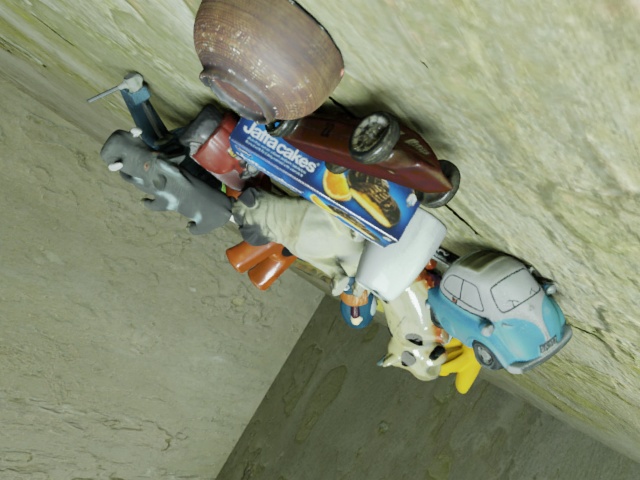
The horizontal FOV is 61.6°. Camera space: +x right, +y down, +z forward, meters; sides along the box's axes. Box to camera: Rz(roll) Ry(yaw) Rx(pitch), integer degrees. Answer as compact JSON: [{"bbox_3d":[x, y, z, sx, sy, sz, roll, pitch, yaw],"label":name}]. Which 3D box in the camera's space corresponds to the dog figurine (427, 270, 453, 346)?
[{"bbox_3d":[0.135,0.090,0.908,0.219,0.108,0.191,34,154,15],"label":"dog figurine"}]

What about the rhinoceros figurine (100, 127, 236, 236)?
[{"bbox_3d":[-0.205,-0.075,0.726,0.190,0.073,0.112,35,162,-24],"label":"rhinoceros figurine"}]

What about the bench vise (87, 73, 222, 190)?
[{"bbox_3d":[-0.254,-0.157,0.848,0.224,0.129,0.240,40,158,41],"label":"bench vise"}]

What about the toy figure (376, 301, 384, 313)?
[{"bbox_3d":[0.154,0.131,1.207,0.180,0.089,0.082,31,168,19],"label":"toy figure"}]

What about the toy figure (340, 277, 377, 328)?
[{"bbox_3d":[0.056,0.082,0.826,0.154,0.058,0.064,81,162,-53],"label":"toy figure"}]

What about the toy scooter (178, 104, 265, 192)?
[{"bbox_3d":[-0.120,-0.112,0.718,0.135,0.075,0.184,40,173,-18],"label":"toy scooter"}]

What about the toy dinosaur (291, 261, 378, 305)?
[{"bbox_3d":[0.084,0.072,1.085,0.472,0.105,0.198,24,176,40],"label":"toy dinosaur"}]

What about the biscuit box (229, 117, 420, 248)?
[{"bbox_3d":[0.005,-0.070,0.560,0.203,0.063,0.059,31,171,-2],"label":"biscuit box"}]

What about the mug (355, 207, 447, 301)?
[{"bbox_3d":[0.084,0.016,0.639,0.081,0.107,0.109,34,170,-10],"label":"mug"}]

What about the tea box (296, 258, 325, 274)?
[{"bbox_3d":[-0.002,-0.003,0.903,0.068,0.098,0.170,36,169,-32],"label":"tea box"}]

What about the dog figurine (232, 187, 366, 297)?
[{"bbox_3d":[-0.006,-0.018,0.738,0.191,0.121,0.172,28,-174,28],"label":"dog figurine"}]

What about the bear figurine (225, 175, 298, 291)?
[{"bbox_3d":[-0.111,-0.040,0.843,0.196,0.132,0.120,48,177,27],"label":"bear figurine"}]

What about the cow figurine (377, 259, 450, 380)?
[{"bbox_3d":[0.131,0.119,0.785,0.127,0.085,0.194,-11,107,39],"label":"cow figurine"}]

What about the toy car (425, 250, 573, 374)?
[{"bbox_3d":[0.189,0.062,0.591,0.162,0.109,0.102,36,145,54],"label":"toy car"}]

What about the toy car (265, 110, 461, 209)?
[{"bbox_3d":[0.031,-0.078,0.435,0.089,0.053,0.202,30,179,-34],"label":"toy car"}]

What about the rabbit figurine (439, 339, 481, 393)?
[{"bbox_3d":[0.281,0.202,1.037,0.122,0.162,0.173,44,153,-6],"label":"rabbit figurine"}]
